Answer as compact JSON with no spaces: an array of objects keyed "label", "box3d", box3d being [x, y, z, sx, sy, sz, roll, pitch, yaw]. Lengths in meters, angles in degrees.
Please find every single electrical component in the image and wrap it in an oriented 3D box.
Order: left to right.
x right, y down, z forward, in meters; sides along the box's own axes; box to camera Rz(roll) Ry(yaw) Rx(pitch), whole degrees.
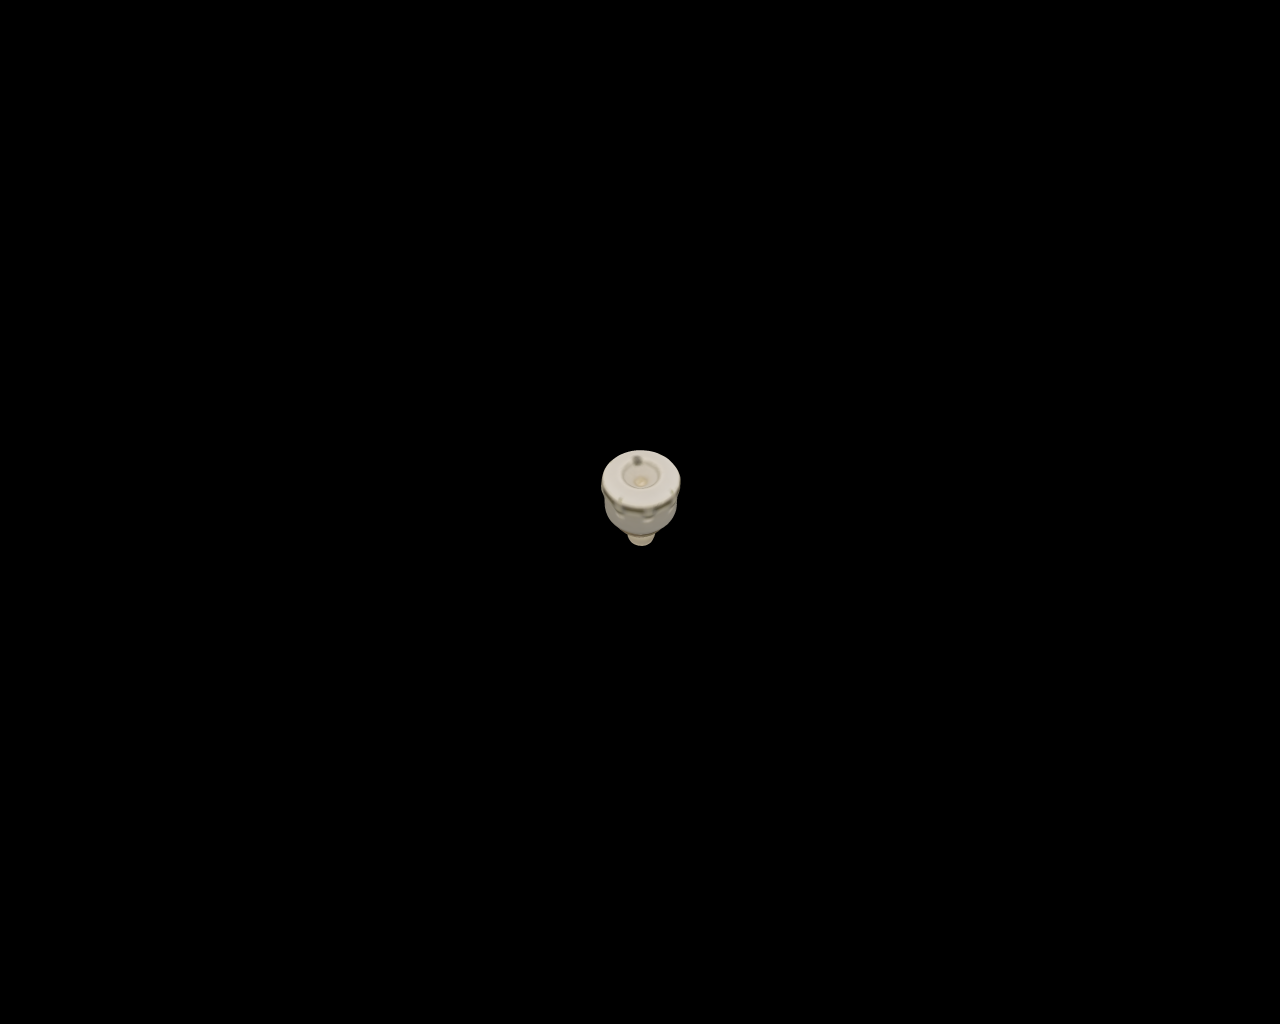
[{"label":"electrical component","box3d":[0.001,-0.003,0.650,0.048,0.048,0.062,0,-40,0]}]
